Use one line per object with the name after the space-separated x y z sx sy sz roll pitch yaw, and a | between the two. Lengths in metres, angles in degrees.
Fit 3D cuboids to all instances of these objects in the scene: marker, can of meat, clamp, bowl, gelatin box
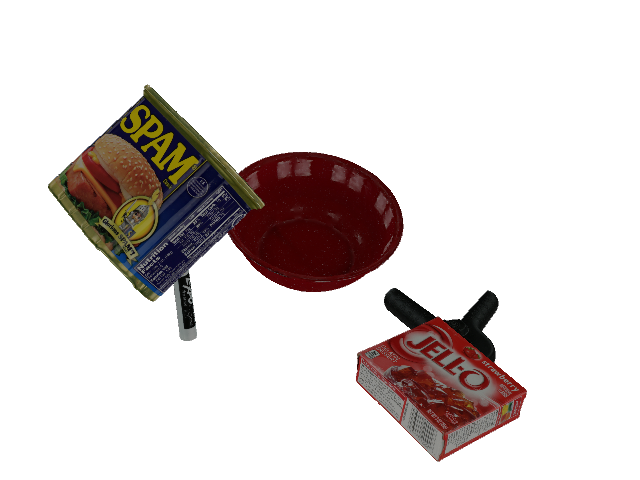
-0.145 0.050 1.122 0.020 0.121 0.020 -2 28 1 | marker
-0.096 -0.027 0.609 0.102 0.084 0.057 44 -3 38 | can of meat
0.140 0.095 1.074 0.120 0.039 0.171 -8 32 -8 | clamp
-0.010 -0.006 0.956 0.162 0.162 0.055 0 -44 -10 | bowl
0.078 0.095 0.704 0.073 0.030 0.089 -20 44 -31 | gelatin box
